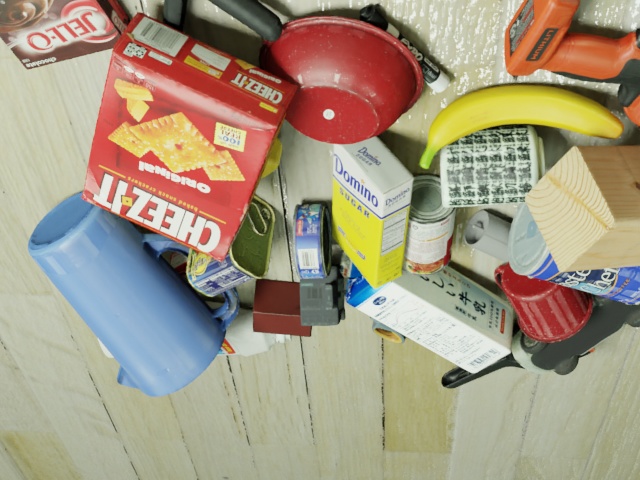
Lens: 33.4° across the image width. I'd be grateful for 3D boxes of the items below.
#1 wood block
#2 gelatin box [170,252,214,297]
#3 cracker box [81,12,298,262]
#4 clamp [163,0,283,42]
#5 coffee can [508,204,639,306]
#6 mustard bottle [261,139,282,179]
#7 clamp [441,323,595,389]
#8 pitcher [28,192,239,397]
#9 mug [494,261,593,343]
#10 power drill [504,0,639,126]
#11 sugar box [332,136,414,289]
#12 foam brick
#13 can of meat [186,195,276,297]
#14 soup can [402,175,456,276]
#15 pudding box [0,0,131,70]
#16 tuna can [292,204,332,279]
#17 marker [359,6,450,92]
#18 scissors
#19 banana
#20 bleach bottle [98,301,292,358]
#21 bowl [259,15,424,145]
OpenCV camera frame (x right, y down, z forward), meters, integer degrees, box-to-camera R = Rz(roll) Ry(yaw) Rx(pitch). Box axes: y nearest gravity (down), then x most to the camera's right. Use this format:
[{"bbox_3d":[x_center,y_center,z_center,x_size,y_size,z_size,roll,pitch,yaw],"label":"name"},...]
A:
[{"bbox_3d":[0.320,-0.033,1.047,0.205,0.091,0.090,-3,148,-30],"label":"wood block"},{"bbox_3d":[-0.133,0.031,1.316,0.089,0.030,0.073,-27,133,37],"label":"gelatin box"},{"bbox_3d":[-0.132,-0.091,1.027,0.164,0.072,0.214,25,138,-2],"label":"cracker box"},{"bbox_3d":[-0.104,-0.228,0.938,0.120,0.039,0.171,-3,148,12],"label":"clamp"},{"bbox_3d":[0.290,0.005,1.159,0.140,0.103,0.103,16,144,-14],"label":"coffee can"},{"bbox_3d":[-0.135,-0.073,1.145,0.096,0.058,0.192,32,137,-30],"label":"mustard bottle"},{"bbox_3d":[0.251,0.133,1.402,0.210,0.036,0.164,-8,136,13],"label":"clamp"},{"bbox_3d":[-0.219,0.055,1.258,0.145,0.149,0.242,-2,134,44],"label":"pitcher"},{"bbox_3d":[0.256,0.057,1.262,0.117,0.093,0.081,22,157,45],"label":"mug"},{"bbox_3d":[0.271,-0.180,0.939,0.187,0.057,0.185,14,144,-12],"label":"power drill"},{"bbox_3d":[0.053,-0.033,1.144,0.048,0.093,0.176,-29,149,-16],"label":"sugar box"},{"bbox_3d":[-0.046,0.087,1.364,0.078,0.053,0.051,6,145,0],"label":"foam brick"},{"bbox_3d":[-0.103,0.007,1.218,0.084,0.102,0.057,-24,136,38],"label":"can of meat"},{"bbox_3d":[0.115,-0.016,1.184,0.068,0.068,0.102,2,144,4],"label":"soup can"},{"bbox_3d":[-0.245,-0.209,0.984,0.114,0.039,0.090,-8,143,19],"label":"pudding box"},{"bbox_3d":[-0.008,0.001,1.209,0.034,0.086,0.086,-2,144,8],"label":"tuna can"},{"bbox_3d":[0.079,-0.179,1.000,0.020,0.020,0.121,-25,135,35],"label":"marker"},{"bbox_3d":[0.093,0.101,1.345,0.096,0.016,0.201,9,163,16],"label":"scissors"},{"bbox_3d":[0.190,-0.117,1.036,0.198,0.069,0.037,-9,-179,9],"label":"banana"},{"bbox_3d":[-0.164,0.115,1.413,0.251,0.068,0.102,0,145,3],"label":"bleach bottle"},{"bbox_3d":[0.015,-0.139,1.016,0.162,0.055,0.162,10,150,5],"label":"bowl"}]
